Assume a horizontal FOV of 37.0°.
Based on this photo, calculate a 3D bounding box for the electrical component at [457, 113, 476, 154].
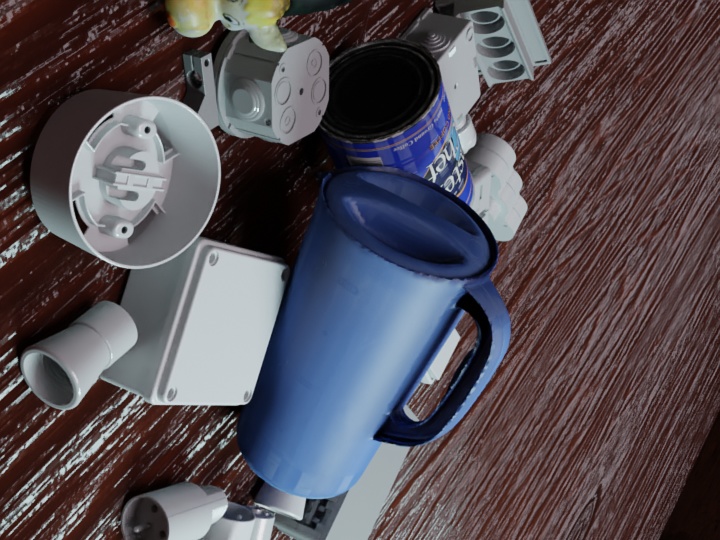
[{"bbox_3d":[0.088,-0.138,1.012,0.035,0.035,0.061,-59,148,-23],"label":"electrical component"}]

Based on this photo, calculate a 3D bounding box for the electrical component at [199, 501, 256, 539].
[{"bbox_3d":[-0.121,0.224,0.829,0.079,0.043,0.077,7,100,-62],"label":"electrical component"}]

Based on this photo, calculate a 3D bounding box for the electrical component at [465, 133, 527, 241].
[{"bbox_3d":[0.129,-0.070,1.109,0.073,0.052,0.138,-60,151,-22],"label":"electrical component"}]

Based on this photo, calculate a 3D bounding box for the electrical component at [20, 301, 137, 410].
[{"bbox_3d":[-0.165,0.048,0.645,0.065,0.044,0.044,-46,144,-48],"label":"electrical component"}]

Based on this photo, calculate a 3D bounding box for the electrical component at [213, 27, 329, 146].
[{"bbox_3d":[-0.060,-0.125,0.724,0.080,0.051,0.080,-40,139,-46],"label":"electrical component"}]

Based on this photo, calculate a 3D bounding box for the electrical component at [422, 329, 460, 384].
[{"bbox_3d":[0.052,0.059,1.034,0.061,0.061,0.096,-61,151,-21],"label":"electrical component"}]

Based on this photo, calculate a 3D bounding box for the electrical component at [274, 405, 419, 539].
[{"bbox_3d":[-0.013,0.182,0.986,0.150,0.062,0.089,-63,152,-17],"label":"electrical component"}]

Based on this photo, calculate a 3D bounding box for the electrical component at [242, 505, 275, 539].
[{"bbox_3d":[-0.093,0.228,0.888,0.044,0.044,0.065,12,91,-63],"label":"electrical component"}]

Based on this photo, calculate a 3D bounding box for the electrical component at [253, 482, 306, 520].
[{"bbox_3d":[-0.059,0.175,0.920,0.065,0.044,0.044,-69,153,-16],"label":"electrical component"}]

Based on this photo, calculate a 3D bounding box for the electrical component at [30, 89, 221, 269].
[{"bbox_3d":[-0.135,-0.053,0.613,0.099,0.064,0.099,-40,139,-47],"label":"electrical component"}]

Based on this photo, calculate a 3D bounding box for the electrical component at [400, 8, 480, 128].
[{"bbox_3d":[0.063,-0.164,0.933,0.099,0.048,0.099,-53,148,-32],"label":"electrical component"}]

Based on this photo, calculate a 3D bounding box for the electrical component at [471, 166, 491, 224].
[{"bbox_3d":[0.092,-0.055,1.050,0.056,0.050,0.089,-39,138,-47],"label":"electrical component"}]

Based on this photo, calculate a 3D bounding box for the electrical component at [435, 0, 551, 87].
[{"bbox_3d":[0.125,-0.229,0.990,0.121,0.079,0.063,45,43,-60],"label":"electrical component"}]

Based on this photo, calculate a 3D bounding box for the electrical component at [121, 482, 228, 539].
[{"bbox_3d":[-0.131,0.178,0.783,0.081,0.043,0.043,-1,107,-62],"label":"electrical component"}]

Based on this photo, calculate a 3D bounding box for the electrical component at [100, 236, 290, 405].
[{"bbox_3d":[-0.109,0.033,0.723,0.109,0.056,0.108,15,93,-63],"label":"electrical component"}]
